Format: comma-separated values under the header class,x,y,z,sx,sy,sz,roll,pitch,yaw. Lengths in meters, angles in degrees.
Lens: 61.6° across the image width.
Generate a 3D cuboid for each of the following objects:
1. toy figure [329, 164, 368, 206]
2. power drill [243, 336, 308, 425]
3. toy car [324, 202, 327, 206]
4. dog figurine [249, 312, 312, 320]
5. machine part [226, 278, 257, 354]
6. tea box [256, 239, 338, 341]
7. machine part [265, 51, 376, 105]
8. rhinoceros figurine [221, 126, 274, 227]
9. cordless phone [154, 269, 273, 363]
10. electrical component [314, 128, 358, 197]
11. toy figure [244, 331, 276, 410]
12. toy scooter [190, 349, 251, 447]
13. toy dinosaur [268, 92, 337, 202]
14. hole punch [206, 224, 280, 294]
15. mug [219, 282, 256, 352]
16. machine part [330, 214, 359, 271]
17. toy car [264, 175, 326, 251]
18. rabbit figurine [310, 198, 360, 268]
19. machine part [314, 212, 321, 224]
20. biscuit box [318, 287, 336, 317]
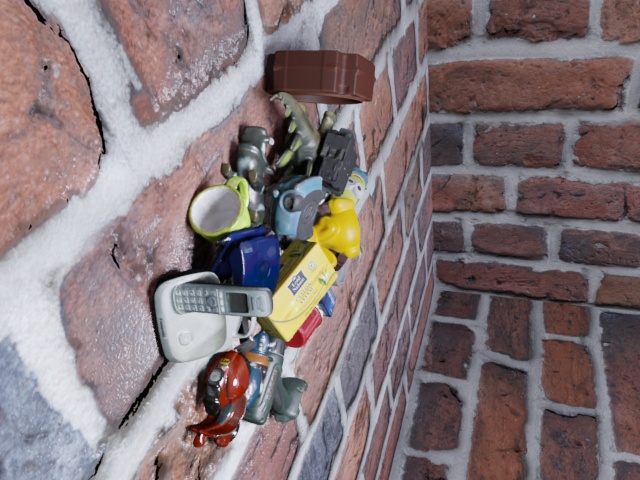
class,x,y,z,sx,sy,sz,roll,pitch,yaw
toy figure,0.078,-0.133,1.374,0.180,0.082,0.089,-65,174,-64
power drill,-0.091,0.303,1.188,0.207,0.086,0.232,72,32,-55
toy car,0.018,-0.181,1.407,0.073,0.056,0.201,-63,151,-47
dog figurine,-0.082,0.062,1.087,0.172,0.121,0.190,-48,137,-53
machine part,-0.147,0.142,0.997,0.084,0.039,0.139,75,-1,-52
tea box,-0.053,0.091,1.003,0.169,0.068,0.098,-52,130,-25
machine part,0.003,-0.332,1.117,0.201,0.201,0.087,-17,113,-69
rhinoceros figurine,-0.126,-0.116,1.001,0.112,0.073,0.190,-11,105,-68
cordless phone,-0.153,0.119,0.822,0.089,0.184,0.146,-51,141,-63
electrical component,0.038,-0.171,1.161,0.115,0.058,0.134,43,65,-77
toy figure,-0.139,0.257,1.073,0.064,0.058,0.154,35,62,-40
toy scooter,-0.180,0.293,0.952,0.135,0.075,0.183,-13,112,-70
toy dinosaur,-0.032,-0.196,1.176,0.470,0.105,0.198,66,34,-59
hole punch,-0.118,0.044,0.886,0.142,0.092,0.115,-14,139,-56
mug,-0.163,0.138,0.926,0.081,0.110,0.107,-40,143,-71
machine part,0.036,0.004,1.383,0.179,0.056,0.179,-60,-165,27
toy car,-0.061,-0.065,1.080,0.109,0.103,0.161,-27,139,-51
rabbit figurine,-0.003,-0.004,1.218,0.122,0.173,0.162,142,-58,-64
machine part,-0.033,0.026,1.286,0.079,0.079,0.243,72,30,-47
biscuit box,-0.012,0.129,1.387,0.202,0.063,0.059,65,37,-54
